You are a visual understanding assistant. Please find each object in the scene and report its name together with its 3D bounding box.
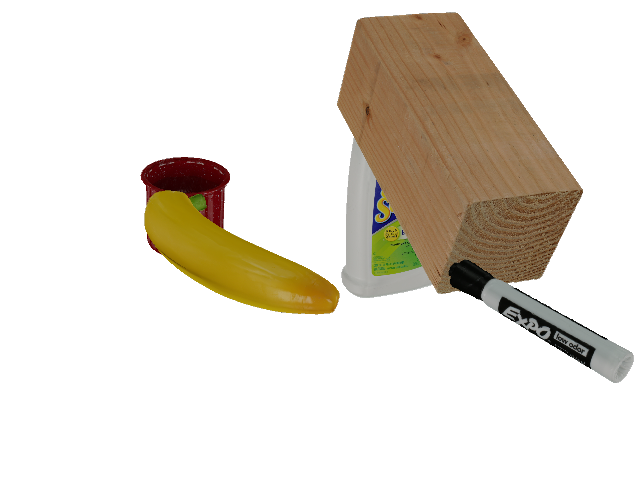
[{"bbox_3d":[-0.065,0.002,0.683,0.069,0.037,0.198,-14,29,-28],"label":"banana"},{"bbox_3d":[0.094,-0.071,0.787,0.090,0.206,0.091,-7,-42,-21],"label":"wood block"},{"bbox_3d":[-0.146,-0.039,1.143,0.093,0.081,0.117,-3,29,-14],"label":"mug"},{"bbox_3d":[0.120,0.042,0.603,0.121,0.020,0.020,32,21,37],"label":"marker"},{"bbox_3d":[0.068,-0.071,1.091,0.102,0.251,0.068,-10,23,-16],"label":"bleach bottle"}]
